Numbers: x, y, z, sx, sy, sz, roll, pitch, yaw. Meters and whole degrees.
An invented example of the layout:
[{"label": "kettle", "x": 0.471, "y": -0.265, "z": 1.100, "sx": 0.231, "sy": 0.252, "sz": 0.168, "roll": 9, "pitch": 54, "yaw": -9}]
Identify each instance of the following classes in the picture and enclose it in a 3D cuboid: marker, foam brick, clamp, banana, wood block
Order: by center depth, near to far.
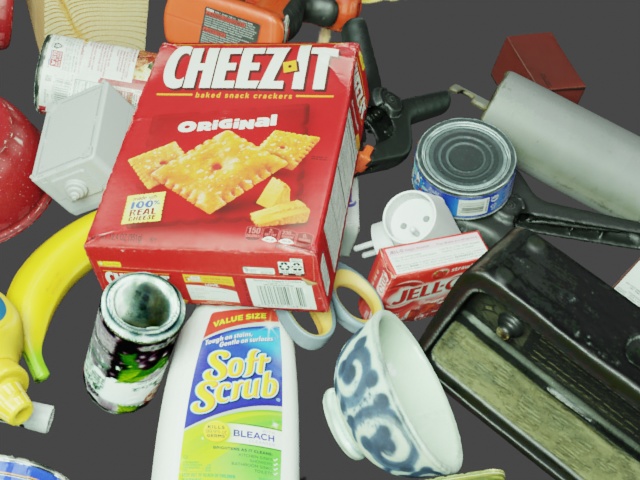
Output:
[{"label": "marker", "x": -0.239, "y": 0.106, "z": 0.714, "sx": 0.121, "sy": 0.020, "sz": 0.020, "roll": 15, "pitch": 50, "yaw": -3}, {"label": "banana", "x": -0.174, "y": 0.020, "z": 0.793, "sx": 0.069, "sy": 0.037, "sz": 0.197, "roll": 40, "pitch": 52, "yaw": -5}, {"label": "clamp", "x": 0.058, "y": -0.108, "z": 0.910, "sx": 0.120, "sy": 0.039, "sz": 0.171, "roll": 27, "pitch": 48, "yaw": -16}, {"label": "clamp", "x": 0.168, "y": -0.021, "z": 0.910, "sx": 0.164, "sy": 0.036, "sz": 0.210, "roll": -29, "pitch": 61, "yaw": -27}, {"label": "wood block", "x": -0.224, "y": -0.257, "z": 0.965, "sx": 0.090, "sy": 0.091, "sz": 0.206, "roll": -8, "pitch": 55, "yaw": -20}, {"label": "foam brick", "x": 0.207, "y": -0.153, "z": 1.020, "sx": 0.053, "sy": 0.051, "sz": 0.078, "roll": -7, "pitch": 54, "yaw": -19}]

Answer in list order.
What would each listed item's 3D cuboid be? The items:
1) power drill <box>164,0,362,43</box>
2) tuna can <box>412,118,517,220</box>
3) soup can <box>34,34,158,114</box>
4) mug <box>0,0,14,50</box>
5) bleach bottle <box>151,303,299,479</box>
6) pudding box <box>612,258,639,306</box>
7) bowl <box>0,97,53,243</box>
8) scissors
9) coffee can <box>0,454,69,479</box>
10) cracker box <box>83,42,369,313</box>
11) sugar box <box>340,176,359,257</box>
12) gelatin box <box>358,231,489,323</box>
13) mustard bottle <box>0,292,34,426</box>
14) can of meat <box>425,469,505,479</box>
[{"label": "power drill", "x": -0.069, "y": -0.219, "z": 0.967, "sx": 0.184, "sy": 0.057, "sz": 0.187, "roll": 19, "pitch": 32, "yaw": 10}, {"label": "tuna can", "x": 0.120, "y": -0.060, "z": 0.889, "sx": 0.086, "sy": 0.034, "sz": 0.086, "roll": 0, "pitch": 55, "yaw": 0}, {"label": "soup can", "x": -0.180, "y": -0.129, "z": 0.888, "sx": 0.102, "sy": 0.069, "sz": 0.068, "roll": 10, "pitch": 50, "yaw": -6}, {"label": "mug", "x": -0.304, "y": -0.193, "z": 0.902, "sx": 0.081, "sy": 0.093, "sz": 0.117, "roll": 1, "pitch": 83, "yaw": -20}, {"label": "bleach bottle", "x": -0.067, "y": 0.099, "z": 0.739, "sx": 0.102, "sy": 0.068, "sz": 0.251, "roll": 6, "pitch": 48, "yaw": -11}, {"label": "pudding box", "x": 0.287, "y": 0.057, "z": 0.881, "sx": 0.090, "sy": 0.039, "sz": 0.113, "roll": 40, "pitch": 55, "yaw": 17}, {"label": "bowl", "x": -0.284, "y": -0.069, "z": 0.821, "sx": 0.162, "sy": 0.055, "sz": 0.162, "roll": 8, "pitch": 51, "yaw": -9}, {"label": "scissors", "x": -0.005, "y": 0.001, "z": 0.810, "sx": 0.096, "sy": 0.016, "sz": 0.202, "roll": 12, "pitch": 45, "yaw": -24}, {"label": "coffee can", "x": -0.193, "y": 0.205, "z": 0.592, "sx": 0.102, "sy": 0.103, "sz": 0.140, "roll": 6, "pitch": 50, "yaw": -10}, {"label": "cracker box", "x": -0.060, "y": -0.054, "z": 0.782, "sx": 0.164, "sy": 0.072, "sz": 0.213, "roll": 3, "pitch": 51, "yaw": 12}, {"label": "sugar box", "x": -0.016, "y": -0.072, "z": 0.900, "sx": 0.093, "sy": 0.048, "sz": 0.176, "roll": 7, "pitch": 49, "yaw": -10}, {"label": "gelatin box", "x": 0.080, "y": 0.032, "z": 0.822, "sx": 0.089, "sy": 0.073, "sz": 0.030, "roll": -11, "pitch": 57, "yaw": -23}, {"label": "mustard bottle", "x": -0.254, "y": 0.058, "z": 0.704, "sx": 0.192, "sy": 0.058, "sz": 0.096, "roll": 36, "pitch": 41, "yaw": 26}, {"label": "can of meat", "x": 0.084, "y": 0.204, "z": 0.697, "sx": 0.102, "sy": 0.057, "sz": 0.084, "roll": -4, "pitch": 56, "yaw": -18}]
